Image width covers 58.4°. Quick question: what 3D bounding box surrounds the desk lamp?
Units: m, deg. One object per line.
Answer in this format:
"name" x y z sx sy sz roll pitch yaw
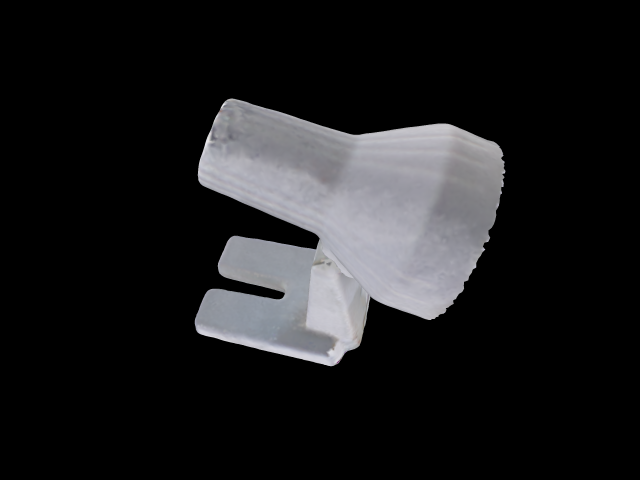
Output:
"desk lamp" 0.004 0.001 0.400 0.203 0.214 0.118 10 54 8
